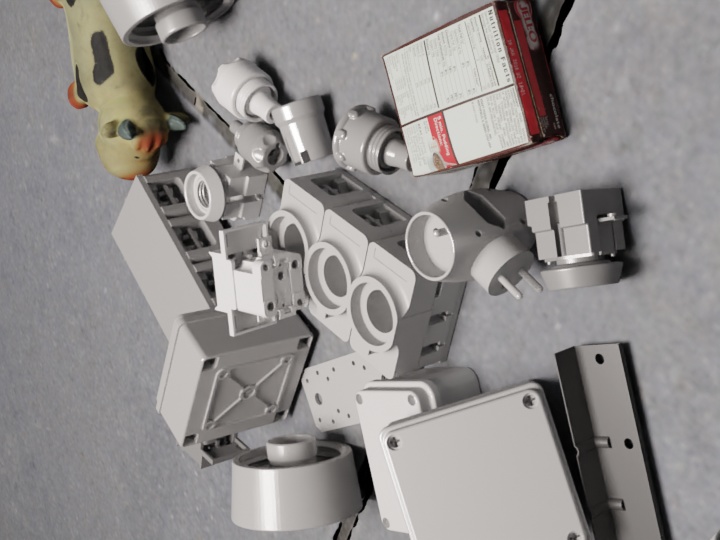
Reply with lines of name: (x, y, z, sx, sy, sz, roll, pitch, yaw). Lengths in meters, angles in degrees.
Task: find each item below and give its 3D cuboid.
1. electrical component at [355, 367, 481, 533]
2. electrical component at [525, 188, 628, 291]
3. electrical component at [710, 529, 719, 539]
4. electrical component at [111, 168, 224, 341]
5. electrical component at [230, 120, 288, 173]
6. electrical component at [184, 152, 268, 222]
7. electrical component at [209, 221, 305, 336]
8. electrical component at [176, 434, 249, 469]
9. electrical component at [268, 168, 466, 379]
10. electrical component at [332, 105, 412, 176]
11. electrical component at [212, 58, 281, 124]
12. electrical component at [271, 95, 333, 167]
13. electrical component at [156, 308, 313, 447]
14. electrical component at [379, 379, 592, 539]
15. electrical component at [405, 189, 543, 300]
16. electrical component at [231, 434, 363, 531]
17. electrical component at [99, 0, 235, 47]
electrical component: (0.049, 0.131, 0.776, 0.078, 0.057, 0.113, -8, 96, 52)
electrical component: (0.130, -0.017, 0.638, 0.066, 0.048, 0.055, -9, 87, 52)
electrical component: (0.214, 0.198, 0.605, 0.079, 0.043, 0.077, 45, 133, 29)
electrical component: (-0.157, -0.007, 0.981, 0.150, 0.062, 0.089, 58, 139, 20)
electrical component: (-0.086, -0.106, 0.883, 0.061, 0.035, 0.035, 39, 130, 39)
electrical component: (-0.115, -0.068, 0.914, 0.048, 0.055, 0.066, 43, 132, 34)
electrical component: (-0.075, 0.008, 0.798, 0.064, 0.042, 0.081, 11, 111, 47)
electrical component: (-0.146, 0.148, 1.036, 0.081, 0.042, 0.063, 31, 121, 41)
electrical component: (0.000, 0.000, 0.789, 0.150, 0.062, 0.089, 38, 129, 38)
electrical component: (0.015, -0.087, 0.758, 0.062, 0.048, 0.048, 27, 122, 36)
electrical component: (-0.087, -0.140, 0.865, 0.062, 0.043, 0.043, 42, 131, 33)
electrical component: (-0.042, -0.106, 0.825, 0.040, 0.040, 0.046, -11, 99, 52)
electrical component: (-0.107, 0.085, 0.909, 0.056, 0.109, 0.108, 50, 136, 35)
electrical component: (0.080, 0.137, 0.696, 0.056, 0.109, 0.108, 10, -118, -84)
electrical component: (0.082, -0.011, 0.672, 0.079, 0.077, 0.043, 48, 135, 29)
electrical component: (-0.054, 0.168, 0.879, 0.108, 0.108, 0.060, -1, 95, 51)
electrical component: (-0.154, -0.219, 0.874, 0.108, 0.108, 0.060, -24, 89, 52)
